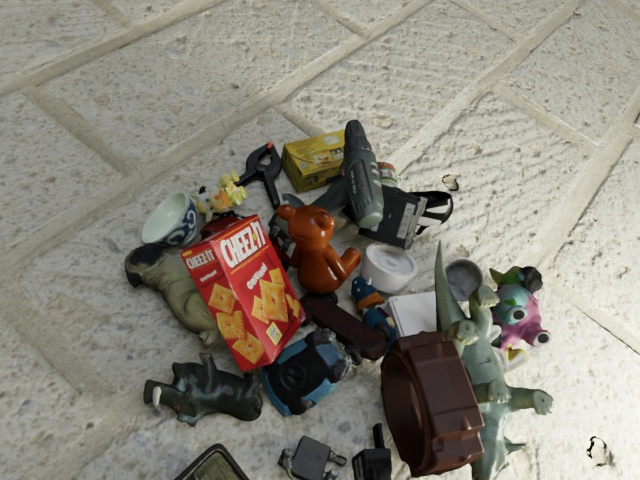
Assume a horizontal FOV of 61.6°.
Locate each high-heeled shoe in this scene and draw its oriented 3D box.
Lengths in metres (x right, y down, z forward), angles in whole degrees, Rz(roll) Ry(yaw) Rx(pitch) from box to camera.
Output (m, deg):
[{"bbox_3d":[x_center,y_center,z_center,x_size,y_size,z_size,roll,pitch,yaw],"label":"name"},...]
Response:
[{"bbox_3d":[0.150,-0.083,1.131,0.249,0.145,0.086,20,53,-3],"label":"high-heeled shoe"}]

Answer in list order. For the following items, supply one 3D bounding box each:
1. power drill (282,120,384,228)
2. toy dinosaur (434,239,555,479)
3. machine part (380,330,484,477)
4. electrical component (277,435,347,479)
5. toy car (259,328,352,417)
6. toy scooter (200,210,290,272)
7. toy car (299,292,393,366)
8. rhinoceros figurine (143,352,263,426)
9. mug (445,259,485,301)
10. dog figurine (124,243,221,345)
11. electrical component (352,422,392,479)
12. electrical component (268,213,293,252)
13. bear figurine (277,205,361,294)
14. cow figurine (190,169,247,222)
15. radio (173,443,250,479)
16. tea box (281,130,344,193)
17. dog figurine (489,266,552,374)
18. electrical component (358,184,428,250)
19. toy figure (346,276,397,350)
[{"bbox_3d":[0.028,-0.107,1.084,0.207,0.086,0.232,-27,62,18],"label":"power drill"},{"bbox_3d":[0.257,0.213,0.918,0.131,0.192,0.405,-4,62,-20],"label":"toy dinosaur"},{"bbox_3d":[0.168,0.264,0.863,0.087,0.201,0.201,-6,59,-14],"label":"machine part"},{"bbox_3d":[-0.014,0.354,0.850,0.102,0.045,0.078,29,56,5],"label":"electrical component"},{"bbox_3d":[-0.015,0.214,0.905,0.109,0.161,0.103,53,16,14],"label":"toy car"},{"bbox_3d":[-0.134,-0.008,1.048,0.184,0.075,0.135,22,54,-3],"label":"toy scooter"},{"bbox_3d":[0.037,0.155,0.972,0.089,0.053,0.202,-35,44,-29],"label":"toy car"},{"bbox_3d":[-0.185,0.245,0.869,0.190,0.073,0.112,11,65,-9],"label":"rhinoceros figurine"},{"bbox_3d":[0.286,0.091,1.082,0.081,0.109,0.107,42,13,22],"label":"mug"},{"bbox_3d":[-0.257,0.094,0.942,0.191,0.121,0.172,2,47,1],"label":"dog figurine"},{"bbox_3d":[0.084,0.355,0.857,0.048,0.074,0.119,2,60,-14],"label":"electrical component"},{"bbox_3d":[-0.068,-0.022,1.036,0.063,0.021,0.094,48,34,-20],"label":"electrical component"},{"bbox_3d":[-0.003,0.000,0.982,0.120,0.195,0.132,7,39,22],"label":"bear figurine"},{"bbox_3d":[-0.204,-0.081,1.030,0.098,0.167,0.068,-23,102,9],"label":"cow figurine"},{"bbox_3d":[-0.128,0.421,0.756,0.131,0.073,0.230,-34,70,-31],"label":"radio"},{"bbox_3d":[0.007,-0.178,1.205,0.170,0.068,0.098,-17,62,-23],"label":"tea box"},{"bbox_3d":[0.364,0.141,1.064,0.108,0.191,0.219,39,24,-8],"label":"dog figurine"},{"bbox_3d":[0.136,-0.052,1.087,0.134,0.114,0.058,22,7,24],"label":"electrical component"},{"bbox_3d":[0.099,0.141,1.016,0.064,0.057,0.154,-19,64,0],"label":"toy figure"}]
